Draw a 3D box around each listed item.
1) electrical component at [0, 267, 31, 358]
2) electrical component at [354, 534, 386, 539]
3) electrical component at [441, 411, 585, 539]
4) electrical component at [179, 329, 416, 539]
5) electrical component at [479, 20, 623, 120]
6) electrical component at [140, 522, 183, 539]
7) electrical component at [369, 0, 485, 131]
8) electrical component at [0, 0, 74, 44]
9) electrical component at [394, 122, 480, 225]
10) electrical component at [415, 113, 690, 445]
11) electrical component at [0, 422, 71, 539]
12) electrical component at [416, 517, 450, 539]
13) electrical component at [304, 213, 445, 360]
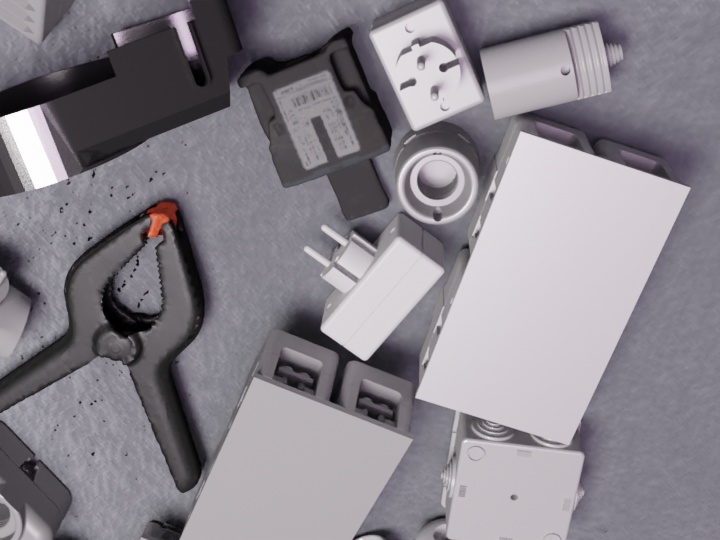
[{"bbox_3d":[-0.254,0.017,0.703,0.077,0.044,0.079,23,138,-24],"label":"electrical component"},{"bbox_3d":[0.012,0.230,0.794,0.066,0.048,0.055,-17,114,24],"label":"electrical component"},{"bbox_3d":[0.106,0.146,0.752,0.100,0.048,0.099,7,113,1],"label":"electrical component"},{"bbox_3d":[-0.046,0.136,0.733,0.105,0.060,0.186,22,124,-6],"label":"electrical component"},{"bbox_3d":[0.115,-0.120,0.641,0.081,0.043,0.043,-13,112,9],"label":"electrical component"},{"bbox_3d":[-0.152,0.224,0.793,0.042,0.063,0.081,25,112,-6],"label":"electrical component"},{"bbox_3d":[0.040,-0.118,0.628,0.047,0.076,0.065,-22,110,12],"label":"electrical component"},{"bbox_3d":[-0.182,-0.185,0.620,0.047,0.083,0.075,34,73,-10],"label":"electrical component"},{"bbox_3d":[0.048,-0.059,0.669,0.055,0.047,0.055,1,113,3],"label":"electrical component"},{"bbox_3d":[0.116,0.005,0.685,0.105,0.060,0.186,18,113,-4],"label":"electrical component"},{"bbox_3d":[-0.262,0.164,0.776,0.054,0.059,0.095,-33,107,16],"label":"electrical component"},{"bbox_3d":[0.066,0.217,0.788,0.048,0.048,0.062,-2,120,4],"label":"electrical component"},{"bbox_3d":[0.000,0.000,0.697,0.076,0.047,0.083,36,110,-11],"label":"electrical component"}]
